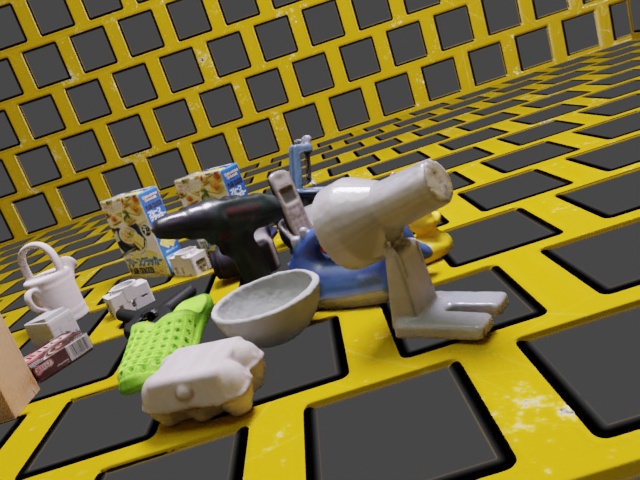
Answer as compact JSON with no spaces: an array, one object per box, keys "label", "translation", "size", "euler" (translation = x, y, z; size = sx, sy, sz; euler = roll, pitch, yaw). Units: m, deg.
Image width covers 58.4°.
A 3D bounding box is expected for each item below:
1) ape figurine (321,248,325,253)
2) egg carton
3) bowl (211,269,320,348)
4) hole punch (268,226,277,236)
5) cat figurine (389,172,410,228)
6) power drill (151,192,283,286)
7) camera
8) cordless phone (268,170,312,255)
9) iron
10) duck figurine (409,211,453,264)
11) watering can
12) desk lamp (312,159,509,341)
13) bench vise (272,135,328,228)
[{"label":"ape figurine","translation":[0.010,0.004,1.082],"size":[0.076,0.092,0.077],"euler":[-28,18,-30]},{"label":"egg carton","translation":[-0.144,0.177,0.713],"size":[0.150,0.069,0.107],"euler":[-14,16,16]},{"label":"bowl","translation":[-0.070,0.111,0.844],"size":[0.167,0.075,0.167],"euler":[-17,16,5]},{"label":"hole punch","translation":[-0.170,-0.038,1.429],"size":[0.101,0.091,0.109],"euler":[-14,16,14]},{"label":"cat figurine","translation":[0.145,-0.075,1.150],"size":[0.067,0.118,0.128],"euler":[-1,23,46]},{"label":"power drill","translation":[-0.153,0.020,0.995],"size":[0.230,0.209,0.075],"euler":[-28,19,-31]},{"label":"camera","translation":[-0.162,0.020,1.207],"size":[0.137,0.101,0.143],"euler":[-20,16,-4]},{"label":"cordless phone","translation":[-0.028,-0.070,1.201],"size":[0.148,0.185,0.093],"euler":[-31,20,-37]},{"label":"iron","translation":[0.036,0.022,0.900],"size":[0.257,0.141,0.119],"euler":[-11,17,24]},{"label":"duck figurine","translation":[0.171,-0.011,0.963],"size":[0.105,0.086,0.077],"euler":[-27,18,-28]},{"label":"watering can","translation":[-0.603,0.093,1.282],"size":[0.101,0.194,0.172],"euler":[-21,16,-7]},{"label":"desk lamp","translation":[0.109,0.010,0.727],"size":[0.202,0.214,0.118],"euler":[-6,20,38]},{"label":"bench vise","translation":[-0.042,-0.117,1.311],"size":[0.121,0.220,0.208],"euler":[-1,23,46]}]
